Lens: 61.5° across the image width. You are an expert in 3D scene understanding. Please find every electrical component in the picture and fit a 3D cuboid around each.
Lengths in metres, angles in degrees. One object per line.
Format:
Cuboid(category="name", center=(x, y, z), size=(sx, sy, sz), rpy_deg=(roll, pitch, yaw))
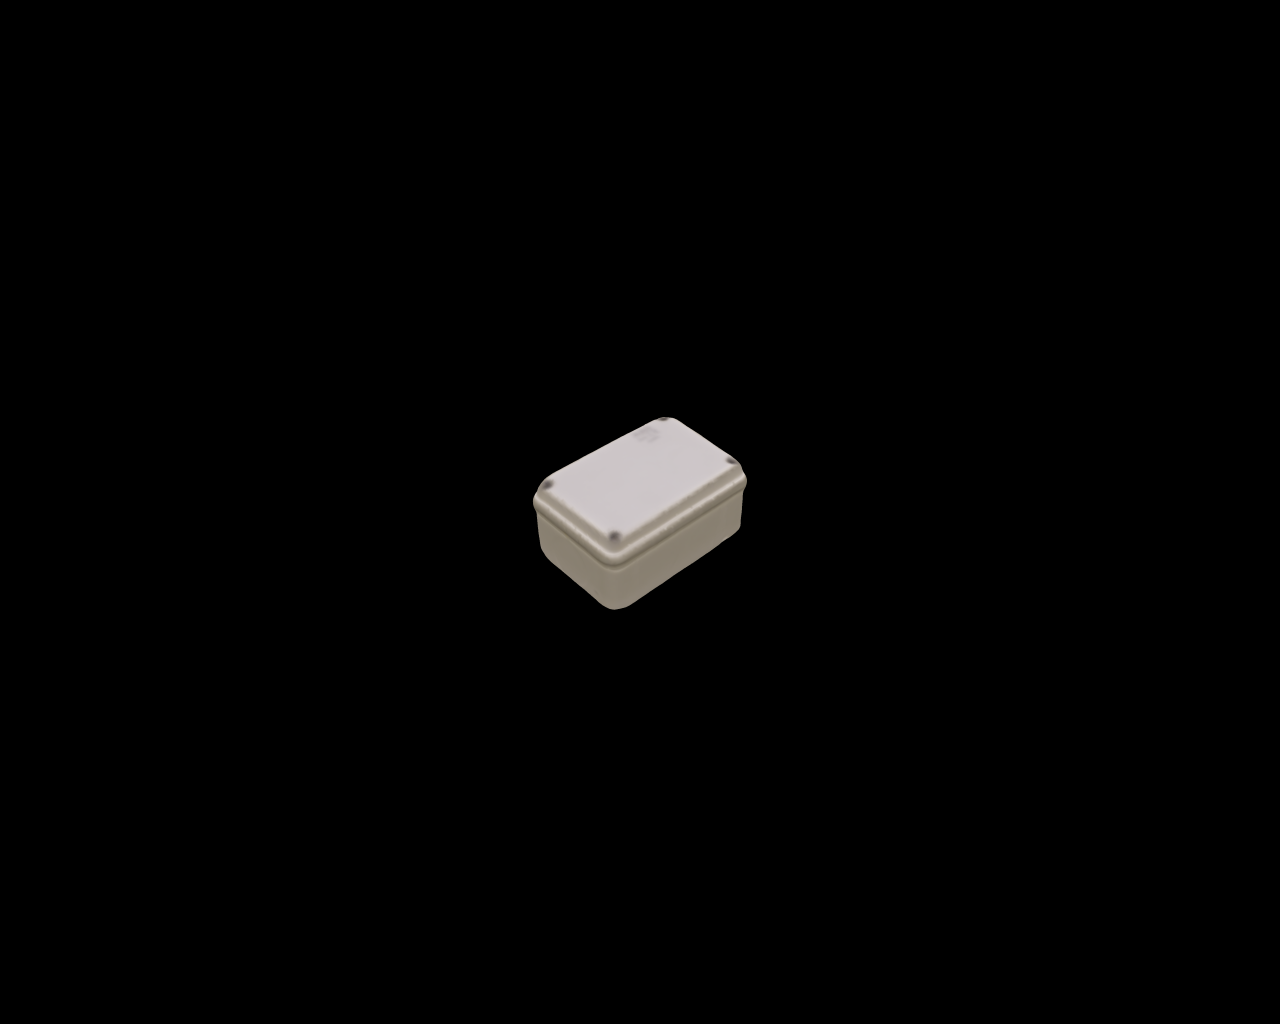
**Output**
Cuboid(category="electrical component", center=(0.001, -0.003, 0.650), size=(0.113, 0.057, 0.078), rpy_deg=(-31, 51, -30))
